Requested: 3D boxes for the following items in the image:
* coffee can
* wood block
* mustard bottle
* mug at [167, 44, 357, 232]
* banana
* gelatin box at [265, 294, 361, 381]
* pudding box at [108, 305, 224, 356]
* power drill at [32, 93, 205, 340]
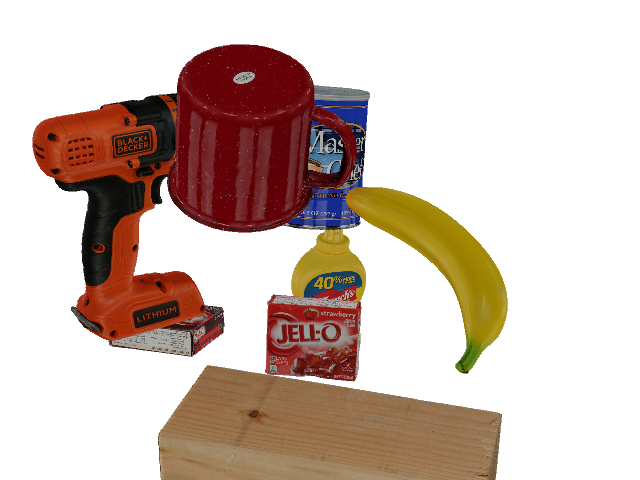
[{"bbox_3d":[-0.004,-0.090,1.129,0.103,0.140,0.103,3,12,-1],"label":"coffee can"},{"bbox_3d":[0.008,0.155,0.702,0.206,0.090,0.090,8,27,15],"label":"wood block"},{"bbox_3d":[0.010,0.065,1.355,0.096,0.192,0.058,-4,26,-20],"label":"mustard bottle"},{"bbox_3d":[-0.035,-0.062,0.649,0.117,0.081,0.093,14,43,7],"label":"mug"},{"bbox_3d":[0.090,0.013,0.825,0.069,0.037,0.198,-18,48,-16],"label":"banana"},{"bbox_3d":[-0.007,0.093,1.020,0.089,0.073,0.030,4,14,7],"label":"gelatin box"},{"bbox_3d":[-0.184,0.103,1.275,0.114,0.039,0.090,3,14,19],"label":"pudding box"},{"bbox_3d":[-0.136,-0.024,0.862,0.184,0.188,0.057,-14,24,-32],"label":"power drill"}]
